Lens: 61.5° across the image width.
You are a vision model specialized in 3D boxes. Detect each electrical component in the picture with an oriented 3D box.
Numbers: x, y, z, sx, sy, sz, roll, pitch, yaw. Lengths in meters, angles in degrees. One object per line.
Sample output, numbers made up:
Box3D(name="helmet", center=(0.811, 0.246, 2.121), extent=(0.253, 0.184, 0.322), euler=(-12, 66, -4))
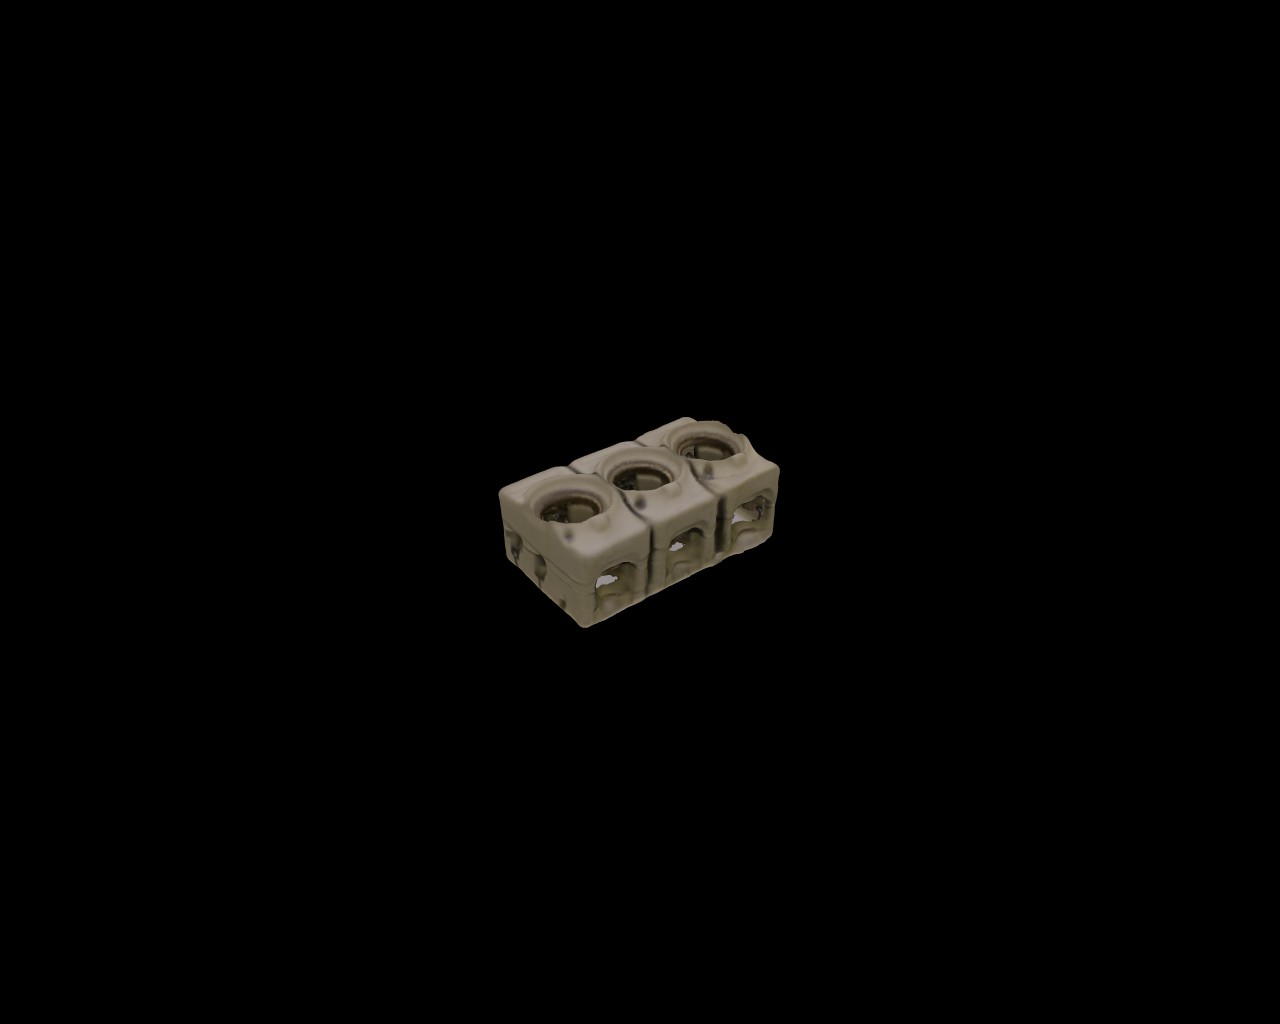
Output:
Box3D(name="electrical component", center=(0.001, -0.003, 0.650), extent=(0.150, 0.061, 0.089), euler=(-24, 41, -31))
